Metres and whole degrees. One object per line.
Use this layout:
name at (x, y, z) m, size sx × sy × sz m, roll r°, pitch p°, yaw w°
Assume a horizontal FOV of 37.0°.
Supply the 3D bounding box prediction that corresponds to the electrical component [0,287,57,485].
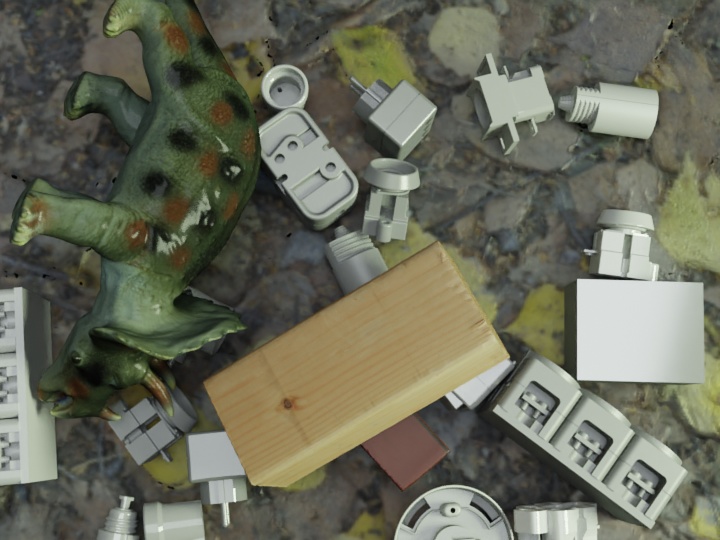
electrical component at (-0.287, 0.096, 0.860) m, size 0.062 × 0.089 × 0.150 m, roll -5°, pitch 81°, yaw -3°

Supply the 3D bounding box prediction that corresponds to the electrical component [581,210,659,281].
electrical component at (0.225, -0.021, 0.919) m, size 0.066 × 0.048 × 0.055 m, roll 8°, pitch 88°, yaw -1°

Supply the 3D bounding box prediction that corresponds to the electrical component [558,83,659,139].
electrical component at (0.214, -0.141, 0.938) m, size 0.081 × 0.043 × 0.043 m, roll 7°, pitch 81°, yaw -1°

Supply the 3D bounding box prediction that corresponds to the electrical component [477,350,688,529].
electrical component at (0.179, 0.135, 0.870) m, size 0.150 × 0.089 × 0.061 m, roll 37°, pitch 82°, yaw 4°

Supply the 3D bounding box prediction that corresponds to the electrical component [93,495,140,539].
electrical component at (-0.196, 0.222, 0.868) m, size 0.040 × 0.040 × 0.078 m, roll 10°, pitch 81°, yaw 0°

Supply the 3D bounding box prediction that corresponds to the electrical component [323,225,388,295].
electrical component at (0.000, 0.000, 0.909) m, size 0.043 × 0.043 × 0.081 m, roll -26°, pitch 83°, yaw -6°

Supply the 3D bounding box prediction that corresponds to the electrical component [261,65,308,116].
electrical component at (-0.065, -0.151, 0.929) m, size 0.040 × 0.046 × 0.040 m, roll 0°, pitch 81°, yaw -2°

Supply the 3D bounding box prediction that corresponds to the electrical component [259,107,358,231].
electrical component at (-0.046, -0.084, 0.912) m, size 0.054 × 0.059 × 0.095 m, roll -36°, pitch 84°, yaw -7°

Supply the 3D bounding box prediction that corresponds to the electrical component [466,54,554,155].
electrical component at (0.132, -0.147, 0.938) m, size 0.064 × 0.042 × 0.081 m, roll -16°, pitch 82°, yaw -8°

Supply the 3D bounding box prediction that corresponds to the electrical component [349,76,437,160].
electrical component at (0.020, -0.137, 0.920) m, size 0.077 × 0.065 × 0.047 m, roll 41°, pitch 82°, yaw 5°

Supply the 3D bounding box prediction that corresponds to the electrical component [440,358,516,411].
electrical component at (0.071, 0.068, 0.891) m, size 0.096 × 0.061 × 0.061 m, roll 45°, pitch 82°, yaw 5°

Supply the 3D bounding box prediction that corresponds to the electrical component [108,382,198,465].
electrical component at (-0.167, 0.124, 0.883) m, size 0.055 × 0.048 × 0.066 m, roll -38°, pitch 84°, yaw 1°

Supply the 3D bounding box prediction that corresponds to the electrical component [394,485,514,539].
electrical component at (0.074, 0.222, 0.865) m, size 0.099 × 0.064 × 0.099 m, roll 0°, pitch 81°, yaw -2°

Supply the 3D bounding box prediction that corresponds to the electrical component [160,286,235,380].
electrical component at (-0.156, 0.052, 0.895) m, size 0.077 × 0.043 × 0.079 m, roll 25°, pitch 81°, yaw 2°

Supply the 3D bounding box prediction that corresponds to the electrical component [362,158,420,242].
electrical component at (0.024, -0.062, 0.907) m, size 0.048 × 0.066 × 0.055 m, roll 8°, pitch 115°, yaw -1°

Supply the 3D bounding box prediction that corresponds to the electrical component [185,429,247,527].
electrical component at (-0.111, 0.168, 0.867) m, size 0.047 × 0.065 × 0.076 m, roll -5°, pitch 81°, yaw -3°

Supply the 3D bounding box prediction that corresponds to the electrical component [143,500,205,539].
electrical component at (-0.151, 0.207, 0.873) m, size 0.046 × 0.040 × 0.040 m, roll -6°, pitch 81°, yaw -8°

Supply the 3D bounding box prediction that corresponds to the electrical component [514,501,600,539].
electrical component at (0.160, 0.220, 0.869) m, size 0.078 × 0.058 × 0.057 m, roll 3°, pitch 82°, yaw -38°
